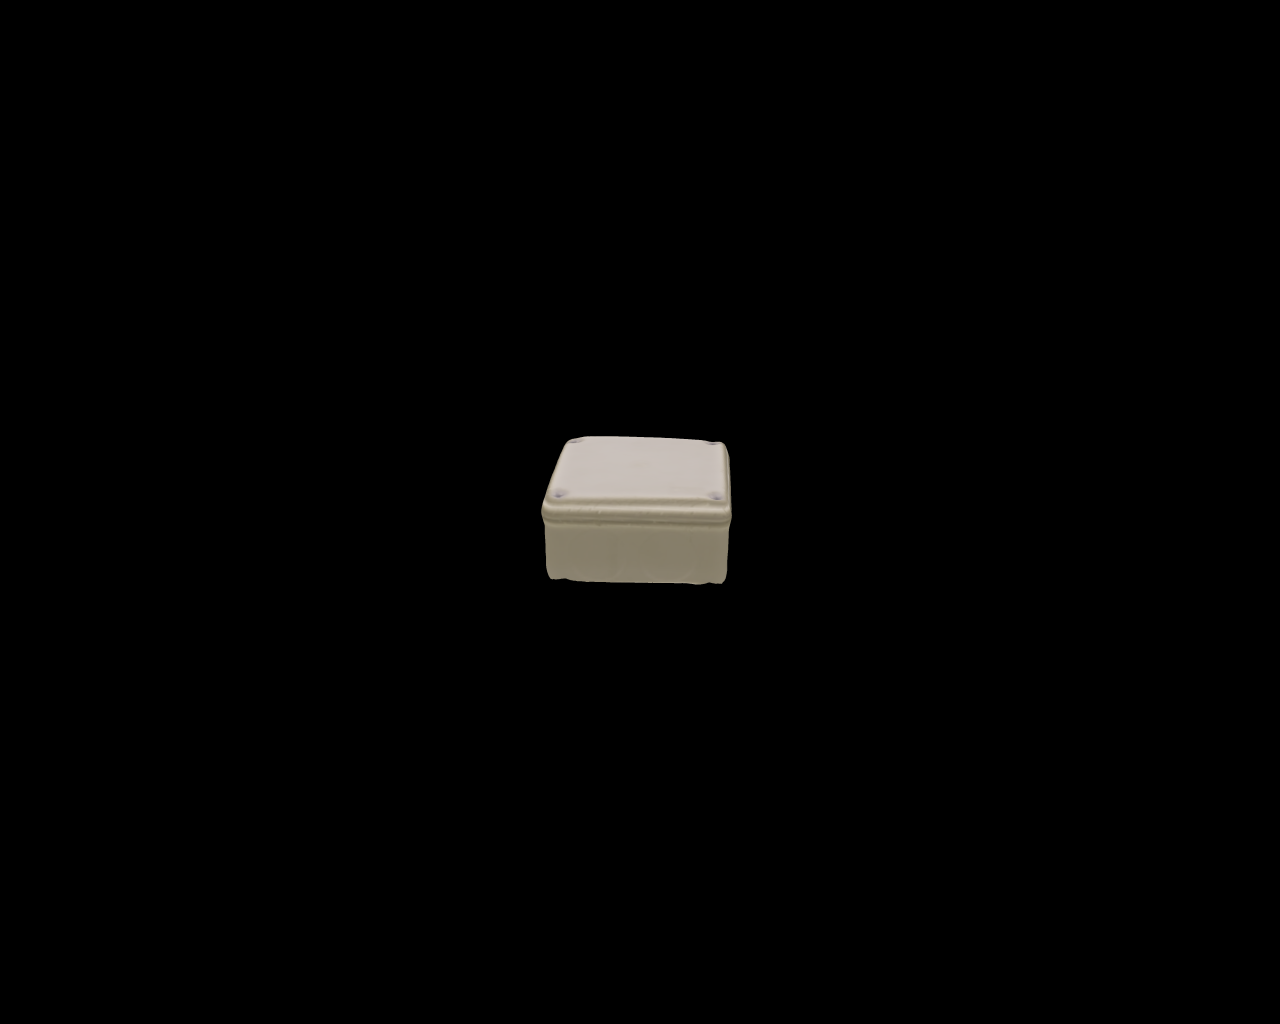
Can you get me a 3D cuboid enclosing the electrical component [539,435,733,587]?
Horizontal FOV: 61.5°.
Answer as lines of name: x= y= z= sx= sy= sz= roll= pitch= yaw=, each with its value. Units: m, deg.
electrical component: x=0.001 y=-0.003 z=0.650 sx=0.109 sy=0.056 sz=0.109 roll=1 pitch=24 yaw=3
